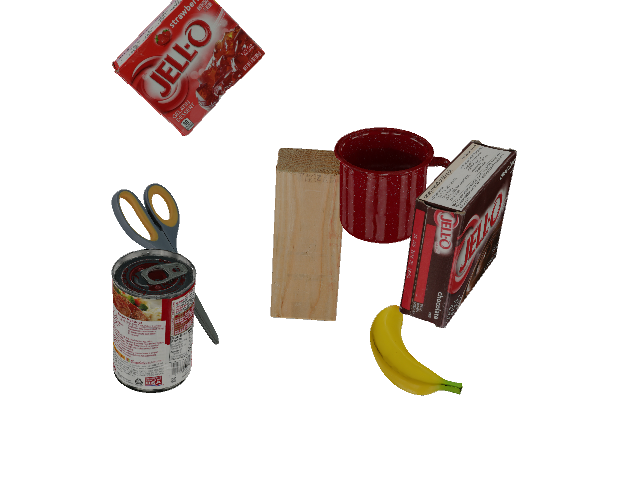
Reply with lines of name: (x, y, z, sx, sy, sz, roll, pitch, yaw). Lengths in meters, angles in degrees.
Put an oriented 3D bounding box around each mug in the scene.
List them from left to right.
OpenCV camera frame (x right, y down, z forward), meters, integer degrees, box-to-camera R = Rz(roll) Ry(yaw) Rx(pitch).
mug: (0.071, -0.052, 1.016, 0.117, 0.081, 0.093, -5, 33, -8)

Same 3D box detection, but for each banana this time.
banana: (0.093, 0.128, 1.232, 0.069, 0.037, 0.198, 7, 23, -22)

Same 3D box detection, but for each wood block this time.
wood block: (-0.016, -0.008, 1.398, 0.090, 0.206, 0.091, 3, 25, -1)

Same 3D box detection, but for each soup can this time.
soup can: (-0.139, 0.067, 0.888, 0.068, 0.102, 0.068, 5, 33, -3)

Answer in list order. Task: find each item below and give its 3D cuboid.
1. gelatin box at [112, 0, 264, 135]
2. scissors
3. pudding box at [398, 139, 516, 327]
gelatin box: (-0.098, -0.135, 0.794, 0.073, 0.089, 0.030, 43, 3, -26)
scissors: (-0.160, 0.016, 1.216, 0.016, 0.201, 0.096, -28, 17, 37)
pudding box: (0.095, -0.007, 0.732, 0.039, 0.090, 0.113, 18, 33, 18)
